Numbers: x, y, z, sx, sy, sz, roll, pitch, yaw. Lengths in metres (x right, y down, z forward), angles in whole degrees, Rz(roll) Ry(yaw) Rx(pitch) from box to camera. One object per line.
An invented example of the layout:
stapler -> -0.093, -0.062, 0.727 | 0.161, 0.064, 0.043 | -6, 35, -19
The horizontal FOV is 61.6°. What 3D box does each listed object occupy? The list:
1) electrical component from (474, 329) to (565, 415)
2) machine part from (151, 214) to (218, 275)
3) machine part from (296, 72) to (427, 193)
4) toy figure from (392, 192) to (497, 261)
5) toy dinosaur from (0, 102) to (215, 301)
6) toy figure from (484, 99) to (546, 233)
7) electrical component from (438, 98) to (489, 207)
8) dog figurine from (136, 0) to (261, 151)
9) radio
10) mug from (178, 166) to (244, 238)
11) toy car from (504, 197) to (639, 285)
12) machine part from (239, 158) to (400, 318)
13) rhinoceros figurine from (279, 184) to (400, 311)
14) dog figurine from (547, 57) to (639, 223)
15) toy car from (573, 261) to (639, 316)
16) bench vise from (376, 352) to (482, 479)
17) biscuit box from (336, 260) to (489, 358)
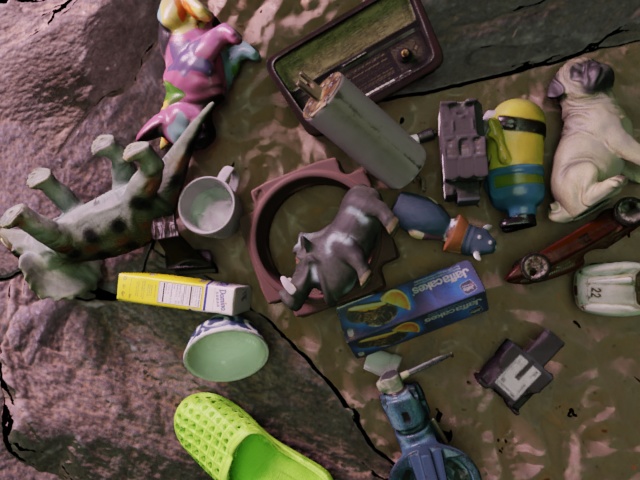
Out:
electrical component -> 0.280, 0.173, 0.745 | 0.075, 0.047, 0.119 | 38, 93, 8
machine part -> -0.203, 0.014, 0.786 | 0.084, 0.138, 0.039 | 4, 59, 12
machine part -> 0.063, -0.145, 0.731 | 0.243, 0.079, 0.079 | 34, 93, -24
toy figure -> 0.176, -0.019, 0.767 | 0.154, 0.058, 0.064 | 27, 97, 4
toy dinosaur -> -0.300, -0.038, 0.786 | 0.405, 0.192, 0.131 | -22, 46, 3
toy figure -> 0.273, -0.104, 0.745 | 0.089, 0.082, 0.180 | -6, 82, -3
electrical component -> 0.195, -0.114, 0.739 | 0.058, 0.115, 0.134 | -5, 87, 13
dog figurine -> -0.208, -0.241, 0.811 | 0.191, 0.108, 0.219 | 40, 96, 7
radio -> 0.051, -0.252, 0.774 | 0.230, 0.073, 0.131 | -28, 100, 7
mug -> -0.149, -0.052, 0.790 | 0.081, 0.107, 0.109 | 17, 81, 6
toy car -> 0.344, 0.009, 0.723 | 0.202, 0.089, 0.053 | -32, 80, 4
machine part -> -0.002, -0.002, 0.777 | 0.201, 0.087, 0.201 | -20, 84, 6
rhinoceros figurine -> 0.022, 0.016, 0.693 | 0.112, 0.073, 0.190 | 37, 93, 7
dog figurine -> 0.347, -0.137, 0.733 | 0.172, 0.121, 0.190 | -30, 72, -4
toy car -> 0.449, 0.065, 0.722 | 0.202, 0.056, 0.073 | -2, 87, 9
bench vise -> 0.136, 0.284, 0.676 | 0.129, 0.241, 0.223 | -11, 102, 4
biscuit box -> 0.129, 0.097, 0.752 | 0.203, 0.062, 0.059 | -22, 50, 6
